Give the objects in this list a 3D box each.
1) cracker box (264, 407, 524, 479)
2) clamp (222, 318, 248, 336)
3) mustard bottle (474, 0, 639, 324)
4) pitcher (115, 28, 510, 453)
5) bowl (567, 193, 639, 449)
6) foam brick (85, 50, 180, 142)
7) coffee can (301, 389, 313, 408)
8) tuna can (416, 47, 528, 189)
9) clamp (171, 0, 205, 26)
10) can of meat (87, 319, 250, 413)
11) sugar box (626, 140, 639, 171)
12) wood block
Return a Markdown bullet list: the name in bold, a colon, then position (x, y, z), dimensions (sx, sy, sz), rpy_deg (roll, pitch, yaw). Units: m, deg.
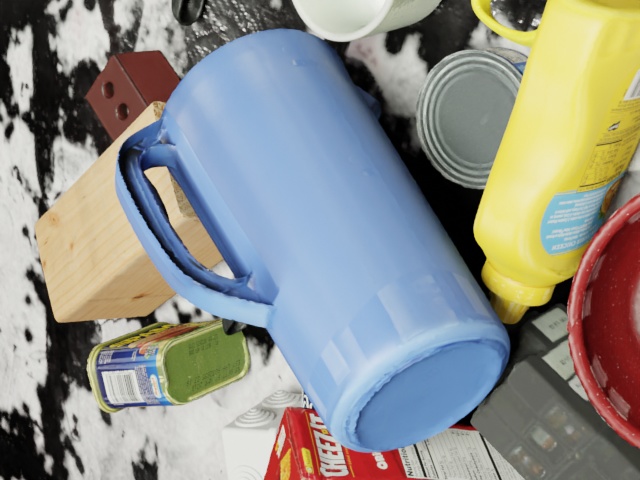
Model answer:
- **cracker box**: position (0.066, 0.197, 0.659), dimensions (0.072, 0.213, 0.164), rpy_deg (-109, 31, -59)
- **clamp**: position (-0.012, 0.021, 0.785), dimensions (0.120, 0.039, 0.172), rpy_deg (28, 118, 28)
- **mustard bottle**: position (0.126, -0.038, 0.559), dimensions (0.058, 0.096, 0.192), rpy_deg (33, 123, 30)
- **pitcher**: position (-0.004, 0.001, 0.620), dimensions (0.149, 0.144, 0.243), rpy_deg (-39, 53, 11)
- **bowl**: position (0.213, 0.041, 0.567), dimensions (0.162, 0.055, 0.162), rpy_deg (1, 95, 12)
- **foam brick**: position (-0.138, -0.105, 0.847), dimensions (0.078, 0.051, 0.053), rpy_deg (55, 129, 14)
- **coffee can**: position (0.036, 0.124, 0.729), dimensions (0.103, 0.102, 0.140), rpy_deg (17, 112, 36)
- **tuna can**: position (0.104, -0.076, 0.665), dimensions (0.086, 0.033, 0.086), rpy_deg (12, 109, 37)
- **clamp**: position (-0.057, -0.265, 0.746), dimensions (0.165, 0.036, 0.210), rpy_deg (0, 102, 39)
- **can of meat**: position (-0.119, 0.099, 0.854), dimensions (0.084, 0.101, 0.057), rpy_deg (-9, 96, 39)
- **sugar box**: position (0.228, -0.084, 0.553), dimensions (0.177, 0.048, 0.093), rpy_deg (4, 104, 43)
- **wood block**: position (-0.129, -0.015, 0.817), dimensions (0.207, 0.090, 0.090), rpy_deg (-34, 66, 45)
